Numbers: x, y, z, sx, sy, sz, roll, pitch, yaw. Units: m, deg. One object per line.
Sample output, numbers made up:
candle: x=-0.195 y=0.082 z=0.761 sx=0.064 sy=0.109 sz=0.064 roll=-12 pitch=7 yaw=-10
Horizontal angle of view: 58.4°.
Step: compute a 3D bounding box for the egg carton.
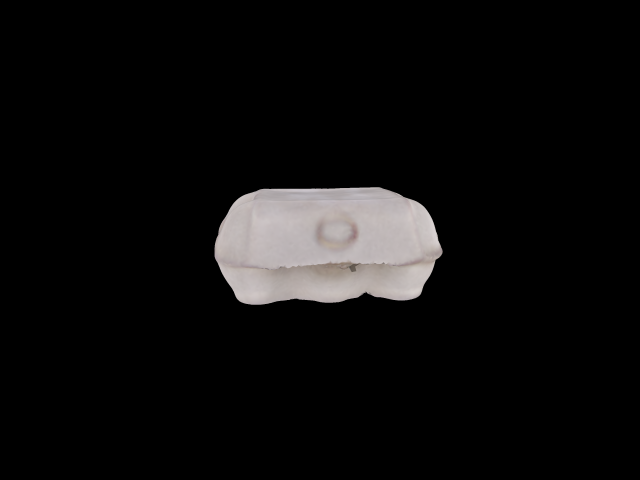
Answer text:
egg carton: x=0.004 y=0.001 z=0.400 sx=0.150 sy=0.069 sz=0.107 roll=-1 pitch=11 yaw=-7
